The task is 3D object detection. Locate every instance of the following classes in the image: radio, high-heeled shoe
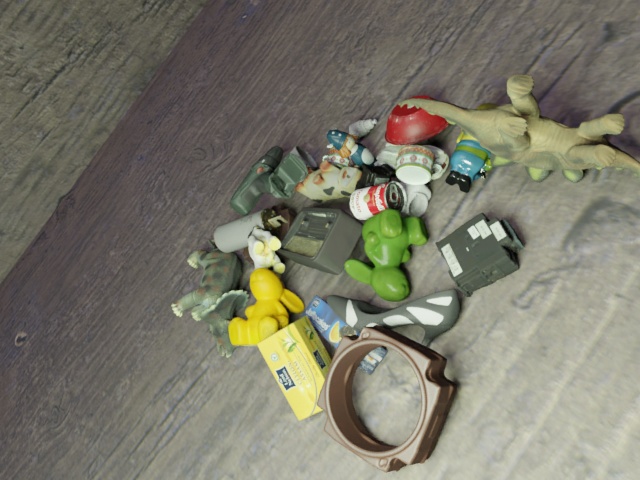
[{"bbox_3d":[-0.002,-0.004,1.212,0.131,0.073,0.230,-61,25,-9],"label":"radio"},{"bbox_3d":[0.131,0.113,0.998,0.249,0.086,0.145,26,98,27],"label":"high-heeled shoe"}]

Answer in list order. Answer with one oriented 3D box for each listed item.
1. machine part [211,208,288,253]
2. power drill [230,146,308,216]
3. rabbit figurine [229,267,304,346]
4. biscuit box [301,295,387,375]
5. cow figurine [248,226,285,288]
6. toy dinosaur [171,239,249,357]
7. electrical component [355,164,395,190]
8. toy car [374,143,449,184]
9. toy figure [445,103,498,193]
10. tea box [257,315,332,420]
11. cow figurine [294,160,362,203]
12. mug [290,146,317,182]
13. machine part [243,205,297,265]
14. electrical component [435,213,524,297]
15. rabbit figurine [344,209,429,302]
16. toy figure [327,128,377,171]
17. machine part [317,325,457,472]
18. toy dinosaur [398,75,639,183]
[{"bbox_3d":[-0.184,-0.023,1.355,0.243,0.079,0.079,-16,51,35],"label":"machine part"},{"bbox_3d":[-0.122,-0.165,1.349,0.207,0.085,0.232,7,55,51],"label":"power drill"},{"bbox_3d":[-0.108,0.147,1.181,0.122,0.162,0.173,-17,73,38],"label":"rabbit figurine"},{"bbox_3d":[0.043,0.185,1.078,0.059,0.062,0.203,-53,40,-4],"label":"biscuit box"},{"bbox_3d":[-0.131,0.053,1.278,0.068,0.167,0.098,-19,32,-19],"label":"cow figurine"},{"bbox_3d":[-0.262,0.101,1.404,0.192,0.131,0.405,-20,44,18],"label":"toy dinosaur"},{"bbox_3d":[0.120,-0.108,1.200,0.048,0.075,0.119,-127,39,-49],"label":"electrical component"},{"bbox_3d":[0.200,-0.178,1.201,0.202,0.056,0.073,22,79,49],"label":"toy car"},{"bbox_3d":[0.315,-0.186,1.071,0.180,0.082,0.089,-60,9,-13],"label":"toy figure"},{"bbox_3d":[-0.033,0.244,1.033,0.098,0.068,0.169,-34,84,23],"label":"tea box"},{"bbox_3d":[0.039,-0.130,1.290,0.195,0.127,0.085,-8,55,58],"label":"cow figurine"},{"bbox_3d":[-0.069,-0.182,1.449,0.107,0.080,0.110,-44,27,22],"label":"mug"},{"bbox_3d":[-0.126,-0.007,1.393,0.179,0.056,0.179,-24,48,29],"label":"machine part"},{"bbox_3d":[0.290,0.021,0.964,0.134,0.058,0.115,-34,45,22],"label":"electrical component"},{"bbox_3d":[0.125,0.040,1.070,0.159,0.121,0.170,-17,66,40],"label":"rabbit figurine"},{"bbox_3d":[0.078,-0.211,1.268,0.058,0.154,0.064,-31,43,29],"label":"toy figure"},{"bbox_3d":[0.106,0.258,0.891,0.202,0.087,0.201,23,93,37],"label":"machine part"},{"bbox_3d":[0.341,-0.181,0.924,0.472,0.198,0.105,30,82,18],"label":"toy dinosaur"}]
